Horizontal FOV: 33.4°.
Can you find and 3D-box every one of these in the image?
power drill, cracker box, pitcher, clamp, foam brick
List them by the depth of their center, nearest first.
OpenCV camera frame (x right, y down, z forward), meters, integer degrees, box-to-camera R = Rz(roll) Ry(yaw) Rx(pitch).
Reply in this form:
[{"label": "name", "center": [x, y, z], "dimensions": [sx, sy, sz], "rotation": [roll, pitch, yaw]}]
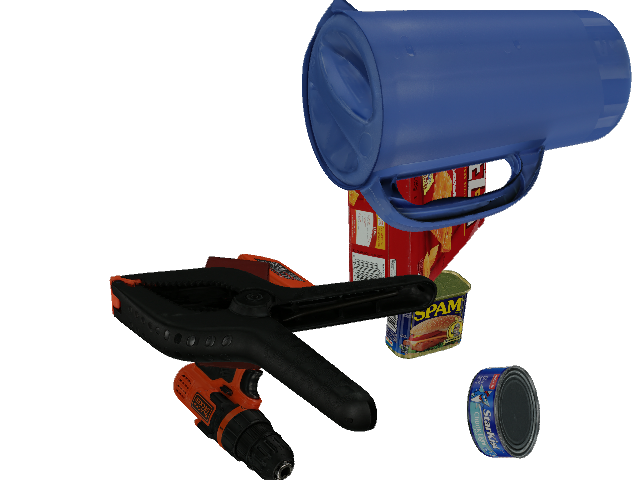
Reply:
[{"label": "clamp", "center": [-0.033, 0.048, 0.683], "dimensions": [0.210, 0.036, 0.164], "rotation": [12, 27, 22]}, {"label": "pitcher", "center": [0.119, -0.108, 0.829], "dimensions": [0.242, 0.149, 0.145], "rotation": [-9, 30, -24]}, {"label": "foam brick", "center": [-0.070, 0.058, 0.866], "dimensions": [0.053, 0.078, 0.051], "rotation": [4, 15, 0]}, {"label": "cracker box", "center": [0.100, -0.052, 1.044], "dimensions": [0.072, 0.164, 0.213], "rotation": [10, 28, 25]}, {"label": "power drill", "center": [-0.062, 0.121, 1.059], "dimensions": [0.057, 0.188, 0.185], "rotation": [13, 14, -46]}]

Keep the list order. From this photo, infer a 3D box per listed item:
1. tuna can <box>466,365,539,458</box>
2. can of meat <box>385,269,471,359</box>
[{"label": "tuna can", "center": [0.172, 0.161, 1.005], "dimensions": [0.034, 0.086, 0.085], "rotation": [-8, -5, 37]}, {"label": "can of meat", "center": [0.131, 0.092, 1.318], "dimensions": [0.101, 0.084, 0.057], "rotation": [-11, 31, -25]}]
